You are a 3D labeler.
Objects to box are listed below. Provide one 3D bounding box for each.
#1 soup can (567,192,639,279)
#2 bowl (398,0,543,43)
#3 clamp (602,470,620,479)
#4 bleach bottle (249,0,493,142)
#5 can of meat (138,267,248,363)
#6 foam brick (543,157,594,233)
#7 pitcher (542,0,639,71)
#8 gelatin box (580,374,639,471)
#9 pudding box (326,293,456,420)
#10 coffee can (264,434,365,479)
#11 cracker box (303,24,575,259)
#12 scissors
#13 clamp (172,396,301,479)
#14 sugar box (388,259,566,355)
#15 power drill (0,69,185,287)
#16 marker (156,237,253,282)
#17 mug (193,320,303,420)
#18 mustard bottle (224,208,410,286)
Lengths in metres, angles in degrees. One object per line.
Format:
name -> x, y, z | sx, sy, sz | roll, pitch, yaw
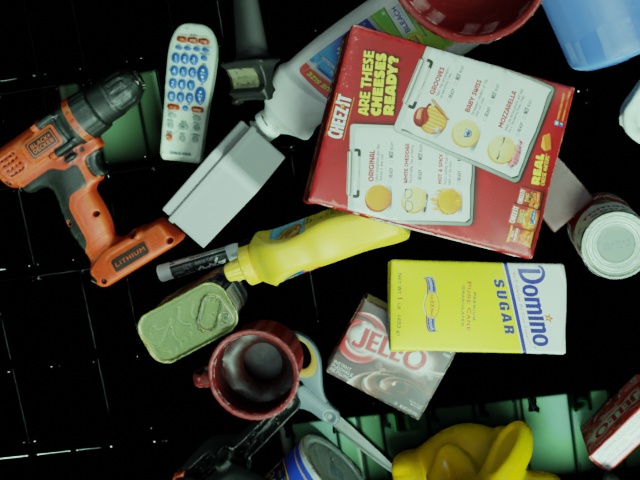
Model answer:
soup can -> 0.280, -0.005, 1.035 | 0.068, 0.102, 0.068 | 1, 102, 6
bowl -> 0.137, -0.258, 0.934 | 0.162, 0.055, 0.162 | 17, 124, 27
clamp -> 0.293, 0.330, 1.124 | 0.165, 0.036, 0.210 | -26, 114, 40
bleach bottle -> 0.043, -0.170, 1.049 | 0.251, 0.068, 0.102 | -34, 95, 14
can of meat -> -0.128, 0.075, 1.109 | 0.102, 0.084, 0.057 | -28, 97, 12
foam brick -> 0.224, -0.057, 1.056 | 0.053, 0.051, 0.078 | -40, 95, 12
pitcher -> 0.228, -0.279, 0.973 | 0.144, 0.149, 0.243 | -32, 104, -32
gelatin box -> 0.309, 0.185, 1.087 | 0.030, 0.073, 0.089 | 41, 104, -3
pudding box -> 0.076, 0.121, 1.118 | 0.113, 0.039, 0.090 | 27, 102, -1
coffee can -> -0.028, 0.291, 1.134 | 0.103, 0.102, 0.140 | 44, 103, -4
cracker box -> 0.107, -0.087, 0.980 | 0.213, 0.072, 0.164 | 14, 89, -7
scissors -> 0.013, 0.169, 1.148 | 0.202, 0.016, 0.096 | 27, 104, 0
clamp -> -0.086, 0.228, 1.139 | 0.172, 0.120, 0.039 | -17, 130, 37
sugar box -> 0.157, 0.067, 1.072 | 0.176, 0.048, 0.093 | 0, 85, 0
power drill -> -0.221, -0.061, 1.106 | 0.184, 0.057, 0.187 | -32, 95, 13
marker -> -0.114, 0.019, 1.129 | 0.121, 0.020, 0.020 | -17, 100, 10
mug -> -0.073, 0.131, 1.099 | 0.117, 0.081, 0.093 | -14, 96, 9
mustard bottle -> -0.007, 0.002, 1.072 | 0.192, 0.096, 0.058 | -20, 100, 10
